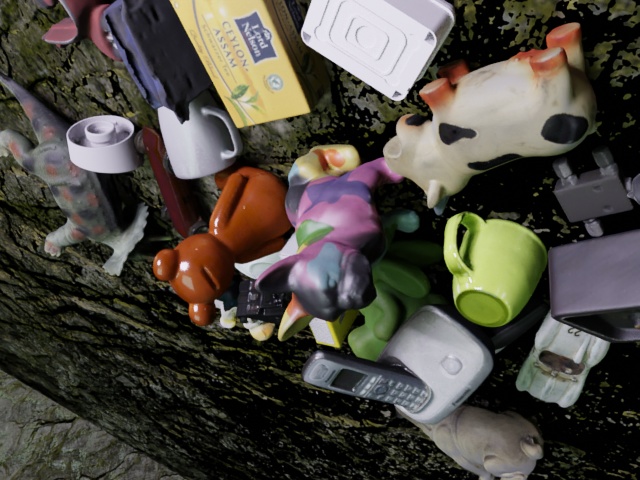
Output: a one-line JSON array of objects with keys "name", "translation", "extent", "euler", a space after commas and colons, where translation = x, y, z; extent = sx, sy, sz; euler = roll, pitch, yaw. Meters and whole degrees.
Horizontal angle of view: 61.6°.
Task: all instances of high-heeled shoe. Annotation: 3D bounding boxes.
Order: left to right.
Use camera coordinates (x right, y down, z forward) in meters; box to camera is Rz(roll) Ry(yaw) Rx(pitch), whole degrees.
[{"name": "high-heeled shoe", "translation": [0.221, 0.151, 0.703], "extent": [0.145, 0.086, 0.249], "euler": [35, 143, -19]}]

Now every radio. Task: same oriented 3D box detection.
[{"name": "radio", "translation": [0.330, 0.035, 0.453], "extent": [0.131, 0.073, 0.230], "euler": [24, 154, -37]}]

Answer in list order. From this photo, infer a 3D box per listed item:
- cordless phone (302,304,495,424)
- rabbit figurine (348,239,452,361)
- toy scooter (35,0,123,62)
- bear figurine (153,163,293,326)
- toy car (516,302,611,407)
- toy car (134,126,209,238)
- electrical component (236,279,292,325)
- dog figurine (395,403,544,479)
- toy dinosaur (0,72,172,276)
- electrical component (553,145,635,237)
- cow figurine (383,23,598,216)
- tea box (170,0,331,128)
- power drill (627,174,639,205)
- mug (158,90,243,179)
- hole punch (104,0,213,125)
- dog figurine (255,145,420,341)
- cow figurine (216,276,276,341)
[{"name": "cordless phone", "translation": [0.083, 0.127, 0.599], "extent": [0.184, 0.089, 0.146], "euler": [16, 126, -21]}, {"name": "rabbit figurine", "translation": [0.076, 0.060, 0.669], "extent": [0.159, 0.121, 0.170], "euler": [-22, 119, 40]}, {"name": "toy scooter", "translation": [-0.299, -0.283, 0.622], "extent": [0.135, 0.075, 0.183], "euler": [-1, 135, 39]}, {"name": "bear figurine", "translation": [-0.121, 0.001, 0.671], "extent": [0.132, 0.196, 0.120], "euler": [11, 143, 56]}, {"name": "toy car", "translation": [0.291, 0.142, 0.649], "extent": [0.074, 0.056, 0.201], "euler": [19, 140, 20]}, {"name": "toy car", "translation": [-0.211, -0.079, 0.790], "extent": [0.089, 0.053, 0.201], "euler": [35, 147, 35]}, {"name": "electrical component", "translation": [-0.060, 0.098, 0.827], "extent": [0.134, 0.058, 0.114], "euler": [-13, 153, 43]}, {"name": "dog figurine", "translation": [0.211, 0.267, 0.794], "extent": [0.191, 0.121, 0.172], "euler": [35, 141, 3]}, {"name": "toy dinosaur", "translation": [-0.385, -0.093, 0.864], "extent": [0.192, 0.131, 0.404], "euler": [-3, 126, 23]}, {"name": "electrical component", "translation": [0.259, -0.043, 0.501], "extent": [0.063, 0.021, 0.094], "euler": [-14, 121, 44]}, {"name": "cow figurine", "translation": [0.144, -0.097, 0.485], "extent": [0.195, 0.085, 0.127], "euler": [-9, 119, 41]}, {"name": "tea box", "translation": [-0.069, -0.204, 0.528], "extent": [0.098, 0.068, 0.169], "euler": [-5, 127, 32]}, {"name": "power drill", "translation": [0.298, -0.094, 0.332], "extent": [0.232, 0.086, 0.207], "euler": [-13, 140, 39]}, {"name": "mug", "translation": [-0.149, -0.138, 0.660], "extent": [0.110, 0.081, 0.107], "euler": [8, 126, 38]}, {"name": "hole punch", "translation": [-0.166, -0.210, 0.571], "extent": [0.092, 0.116, 0.142], "euler": [15, 139, 36]}, {"name": "dog figurine", "translation": [-0.001, -0.002, 0.565], "extent": [0.192, 0.219, 0.108], "euler": [18, 138, 35]}, {"name": "cow figurine", "translation": [-0.145, 0.103, 0.931], "extent": [0.167, 0.068, 0.098], "euler": [29, 136, 5]}]
